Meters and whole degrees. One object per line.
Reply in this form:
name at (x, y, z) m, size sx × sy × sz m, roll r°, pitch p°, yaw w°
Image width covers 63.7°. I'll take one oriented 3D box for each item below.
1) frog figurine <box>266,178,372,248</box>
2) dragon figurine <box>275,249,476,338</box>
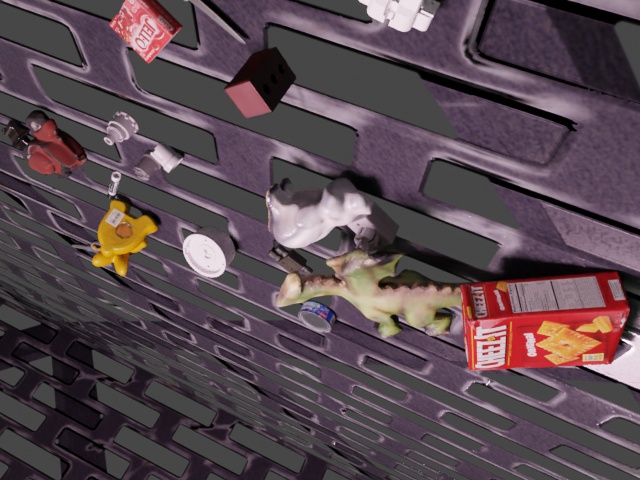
frog figurine at (0.002, -0.041, 0.815) m, size 0.160 × 0.123 × 0.137 m, roll 10°, pitch 177°, yaw 13°
dragon figurine at (0.122, 0.072, 0.810) m, size 0.408 × 0.124 × 0.239 m, roll -10°, pitch 156°, yaw 24°
